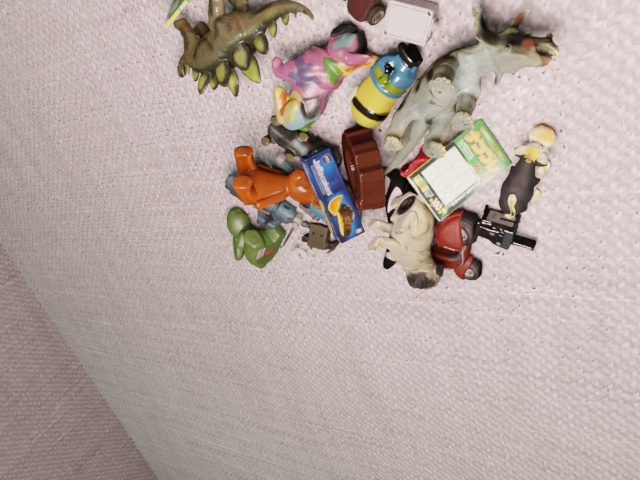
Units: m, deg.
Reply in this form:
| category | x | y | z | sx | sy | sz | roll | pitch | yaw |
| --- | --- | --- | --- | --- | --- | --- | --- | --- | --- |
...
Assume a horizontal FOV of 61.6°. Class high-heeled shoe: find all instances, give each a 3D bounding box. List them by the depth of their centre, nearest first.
| category | x | y | z | sx | sy | sz | roll | pitch | yaw |
| --- | --- | --- | --- | --- | --- | --- | --- | --- | --- |
| high-heeled shoe | 0.156 | -0.041 | 1.219 | 0.145 | 0.086 | 0.248 | 39 | 134 | 11 |

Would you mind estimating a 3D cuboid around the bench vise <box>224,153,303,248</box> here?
| category | x | y | z | sx | sy | sz | roll | pitch | yaw |
| --- | --- | --- | --- | --- | --- | --- | --- | --- | --- |
| bench vise | -0.118 | -0.123 | 1.323 | 0.223 | 0.129 | 0.240 | 40 | 141 | -2 |

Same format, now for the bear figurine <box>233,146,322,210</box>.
| category | x | y | z | sx | sy | sz | roll | pitch | yaw |
| --- | --- | --- | --- | --- | --- | --- | --- | --- | --- |
| bear figurine | -0.084 | -0.128 | 1.173 | 0.196 | 0.120 | 0.131 | -1 | 152 | 3 |

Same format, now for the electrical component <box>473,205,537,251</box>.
| category | x | y | z | sx | sy | sz | roll | pitch | yaw |
| --- | --- | --- | --- | --- | --- | --- | --- | --- | --- |
| electrical component | 0.376 | -0.019 | 1.078 | 0.119 | 0.075 | 0.047 | 22 | 134 | 24 |

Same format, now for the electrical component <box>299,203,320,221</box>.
| category | x | y | z | sx | sy | sz | roll | pitch | yaw |
| --- | --- | --- | --- | --- | --- | --- | --- | --- | --- |
| electrical component | -0.024 | -0.073 | 1.317 | 0.063 | 0.094 | 0.021 | 39 | 99 | 3 |

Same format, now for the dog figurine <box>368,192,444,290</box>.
| category | x | y | z | sx | sy | sz | roll | pitch | yaw |
| --- | --- | --- | --- | --- | --- | --- | --- | --- | --- |
| dog figurine | 0.214 | 0.005 | 1.118 | 0.190 | 0.121 | 0.172 | 37 | 132 | -20 |

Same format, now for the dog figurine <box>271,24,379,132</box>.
| category | x | y | z | sx | sy | sz | roll | pitch | yaw |
| --- | --- | --- | --- | --- | --- | --- | --- | --- | --- |
| dog figurine | 0.017 | -0.319 | 1.068 | 0.219 | 0.108 | 0.191 | 0 | 98 | 31 |

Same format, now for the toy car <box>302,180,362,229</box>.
| category | x | y | z | sx | sy | sz | roll | pitch | yaw |
| --- | --- | --- | --- | --- | --- | --- | --- | --- | --- |
| toy car | 0.039 | -0.092 | 1.255 | 0.162 | 0.109 | 0.103 | 41 | 115 | 18 |

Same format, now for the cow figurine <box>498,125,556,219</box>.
| category | x | y | z | sx | sy | sz | roll | pitch | yaw |
| --- | --- | --- | --- | --- | --- | --- | --- | --- | --- |
| cow figurine | 0.374 | -0.123 | 0.983 | 0.068 | 0.098 | 0.167 | 26 | 135 | 25 |

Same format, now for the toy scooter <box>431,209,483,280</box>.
| category | x | y | z | sx | sy | sz | roll | pitch | yaw |
| --- | --- | --- | --- | --- | --- | --- | --- | --- | --- |
| toy scooter | 0.279 | 0.010 | 1.172 | 0.135 | 0.075 | 0.183 | 8 | 131 | 31 |

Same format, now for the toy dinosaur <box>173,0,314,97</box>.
| category | x | y | z | sx | sy | sz | roll | pitch | yaw |
| --- | --- | --- | --- | --- | --- | --- | --- | --- | --- |
| toy dinosaur | -0.181 | -0.410 | 1.103 | 0.472 | 0.105 | 0.198 | -13 | 91 | 49 |

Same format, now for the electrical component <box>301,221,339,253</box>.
| category | x | y | z | sx | sy | sz | roll | pitch | yaw |
| --- | --- | --- | --- | --- | --- | --- | --- | --- | --- |
| electrical component | -0.002 | -0.005 | 1.384 | 0.102 | 0.045 | 0.078 | 9 | 99 | 27 |

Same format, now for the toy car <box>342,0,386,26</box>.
| category | x | y | z | sx | sy | sz | roll | pitch | yaw |
| --- | --- | --- | --- | --- | --- | --- | --- | --- | --- |
| toy car | 0.103 | -0.475 | 0.934 | 0.089 | 0.053 | 0.202 | 48 | 139 | 18 |

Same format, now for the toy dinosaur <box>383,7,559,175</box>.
| category | x | y | z | sx | sy | sz | roll | pitch | yaw |
| --- | --- | --- | --- | --- | --- | --- | --- | --- | --- |
| toy dinosaur | 0.220 | -0.261 | 0.960 | 0.131 | 0.192 | 0.405 | 35 | 155 | -13 |

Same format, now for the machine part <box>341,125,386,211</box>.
| category | x | y | z | sx | sy | sz | roll | pitch | yaw |
| --- | --- | --- | --- | --- | --- | --- | --- | --- | --- |
| machine part | 0.088 | -0.149 | 1.120 | 0.056 | 0.179 | 0.179 | -13 | 122 | -4 |

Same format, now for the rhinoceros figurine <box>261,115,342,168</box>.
| category | x | y | z | sx | sy | sz | roll | pitch | yaw |
| --- | --- | --- | --- | --- | --- | --- | --- | --- | --- |
| rhinoceros figurine | -0.040 | -0.209 | 1.202 | 0.190 | 0.112 | 0.073 | 31 | 104 | 13 |

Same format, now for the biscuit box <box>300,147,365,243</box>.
| category | x | y | z | sx | sy | sz | roll | pitch | yaw |
| --- | --- | --- | --- | --- | --- | --- | --- | --- | --- |
| biscuit box | 0.026 | -0.096 | 1.145 | 0.202 | 0.063 | 0.059 | 65 | 172 | -17 |

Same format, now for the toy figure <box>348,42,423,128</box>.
| category | x | y | z | sx | sy | sz | roll | pitch | yaw |
| --- | --- | --- | --- | --- | --- | --- | --- | --- | --- |
| toy figure | 0.121 | -0.288 | 1.019 | 0.082 | 0.089 | 0.180 | 10 | 149 | -31 |

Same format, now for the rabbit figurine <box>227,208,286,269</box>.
| category | x | y | z | sx | sy | sz | roll | pitch | yaw |
| --- | --- | --- | --- | --- | --- | --- | --- | --- | --- |
| rabbit figurine | -0.191 | -0.014 | 1.483 | 0.170 | 0.121 | 0.159 | 46 | 147 | 23 |
